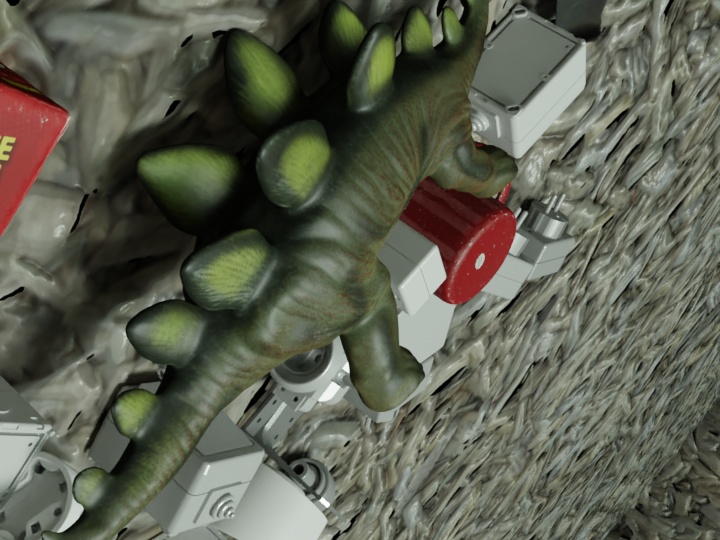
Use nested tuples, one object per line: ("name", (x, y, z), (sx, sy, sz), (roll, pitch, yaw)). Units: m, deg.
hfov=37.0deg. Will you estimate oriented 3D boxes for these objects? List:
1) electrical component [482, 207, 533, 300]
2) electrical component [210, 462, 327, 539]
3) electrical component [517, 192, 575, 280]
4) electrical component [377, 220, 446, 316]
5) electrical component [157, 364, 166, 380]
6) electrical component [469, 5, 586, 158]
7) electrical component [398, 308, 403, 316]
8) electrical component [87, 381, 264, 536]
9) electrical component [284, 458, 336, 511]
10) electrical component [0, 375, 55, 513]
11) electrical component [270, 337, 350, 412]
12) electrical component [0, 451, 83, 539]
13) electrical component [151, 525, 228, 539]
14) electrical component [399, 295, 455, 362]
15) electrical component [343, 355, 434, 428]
("electrical component", (0.121, -0.021, 0.934), (0.075, 0.047, 0.083), (-58, 154, 8))
("electrical component", (-0.076, 0.179, 0.796), (0.064, 0.099, 0.099), (-51, 155, -19))
("electrical component", (0.167, -0.038, 0.991), (0.066, 0.047, 0.076), (-12, 133, -54))
("electrical component", (0.000, 0.000, 0.713), (0.075, 0.083, 0.047), (-48, 154, -12))
("electrical component", (-0.091, 0.045, 0.663), (0.081, 0.043, 0.043), (-32, 147, -38))
("electrical component", (0.109, -0.127, 0.765), (0.096, 0.062, 0.061), (-47, 154, -14))
("electrical component", (0.005, 0.011, 0.760), (0.043, 0.062, 0.043), (-40, 151, -27))
("electrical component", (-0.106, 0.113, 0.659), (0.062, 0.096, 0.061), (1, 121, -60))
("electrical component", (-0.046, 0.178, 0.905), (0.043, 0.043, 0.062), (-46, 152, -16))
("electrical component", (-0.205, 0.095, 0.509), (0.096, 0.061, 0.062), (-57, 154, 6))
("electrical component", (-0.034, 0.061, 0.764), (0.078, 0.058, 0.057), (-53, 157, -1))
("electrical component", (-0.180, 0.135, 0.613), (0.055, 0.055, 0.047), (-49, 158, -11))
("electrical component", (-0.131, 0.234, 0.807), (0.096, 0.062, 0.061), (-24, 142, -47))
("electrical component", (0.030, 0.037, 0.849), (0.100, 0.048, 0.099), (-32, 147, -38))
("electrical component", (0.018, 0.102, 0.912), (0.066, 0.047, 0.076), (-30, 144, -42))
